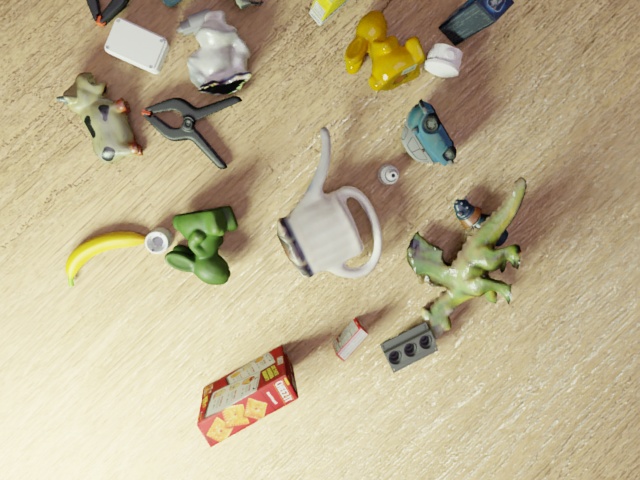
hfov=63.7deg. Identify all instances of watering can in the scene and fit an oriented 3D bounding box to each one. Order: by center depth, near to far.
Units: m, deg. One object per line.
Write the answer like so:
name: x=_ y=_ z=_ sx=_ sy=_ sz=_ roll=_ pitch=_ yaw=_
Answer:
watering can: x=0.004 y=-0.058 z=1.159 sx=0.224 sy=0.345 sz=0.104 roll=-26 pitch=10 yaw=-2

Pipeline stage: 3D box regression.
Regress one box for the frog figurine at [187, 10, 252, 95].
frog figurine: x=-0.220 y=-0.396 z=1.097 sx=0.137 sy=0.160 sz=0.123 roll=-18 pitch=-3 yaw=10

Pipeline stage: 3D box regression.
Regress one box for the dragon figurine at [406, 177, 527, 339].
dragon figurine: x=0.324 y=0.042 z=1.198 sx=0.243 sy=0.405 sz=0.123 roll=7 pitch=15 yaw=8
